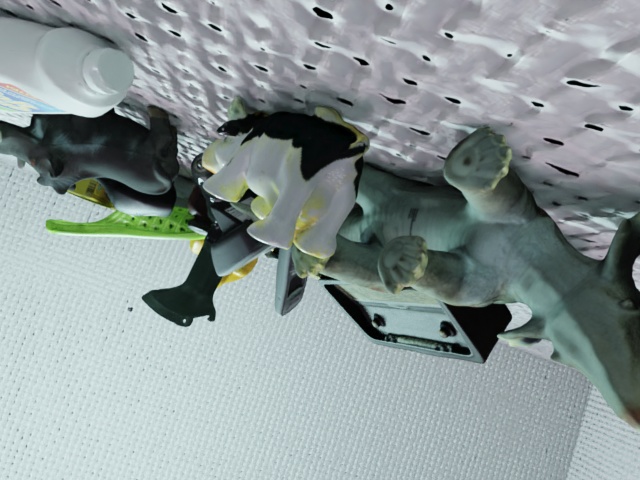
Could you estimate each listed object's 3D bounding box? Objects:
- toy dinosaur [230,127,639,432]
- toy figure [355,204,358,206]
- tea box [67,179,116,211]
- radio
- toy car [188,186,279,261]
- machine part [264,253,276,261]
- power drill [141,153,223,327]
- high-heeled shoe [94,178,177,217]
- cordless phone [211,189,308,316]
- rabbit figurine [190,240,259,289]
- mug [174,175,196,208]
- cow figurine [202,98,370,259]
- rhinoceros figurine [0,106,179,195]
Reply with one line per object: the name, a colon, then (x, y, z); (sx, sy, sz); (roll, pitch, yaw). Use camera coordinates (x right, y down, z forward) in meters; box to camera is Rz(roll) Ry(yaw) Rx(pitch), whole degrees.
toy dinosaur: (0.091, 0.003, 0.431); (0.192, 0.131, 0.405); (24, 178, -34)
toy figure: (0.050, -0.024, 0.552); (0.155, 0.058, 0.064); (20, 135, 9)
tea box: (-0.350, -0.107, 0.845); (0.068, 0.098, 0.169); (20, 172, -5)
radio: (0.109, 0.073, 0.659); (0.131, 0.073, 0.230); (51, 156, -17)
toy car: (-0.104, -0.028, 0.816); (0.202, 0.089, 0.053); (22, 171, -27)
machine part: (-0.030, 0.027, 1.100); (0.243, 0.079, 0.079); (26, 171, -38)
power drill: (-0.140, 0.002, 0.676); (0.086, 0.207, 0.232); (25, -178, 16)
high-heeled shoe: (-0.204, -0.070, 0.694); (0.145, 0.086, 0.248); (20, -171, 10)
cordless phone: (-0.060, 0.030, 0.635); (0.089, 0.184, 0.146); (25, -142, 26)
rabbit figurine: (-0.127, -0.001, 0.938); (0.162, 0.122, 0.173); (1, 143, -31)
mug: (-0.246, -0.073, 0.906); (0.107, 0.081, 0.110); (33, 172, -27)
cow figurine: (-0.034, -0.062, 0.393); (0.068, 0.098, 0.168); (18, -165, -40)
rhinoceros figurine: (-0.236, -0.097, 0.544); (0.190, 0.112, 0.073); (12, 176, -5)
